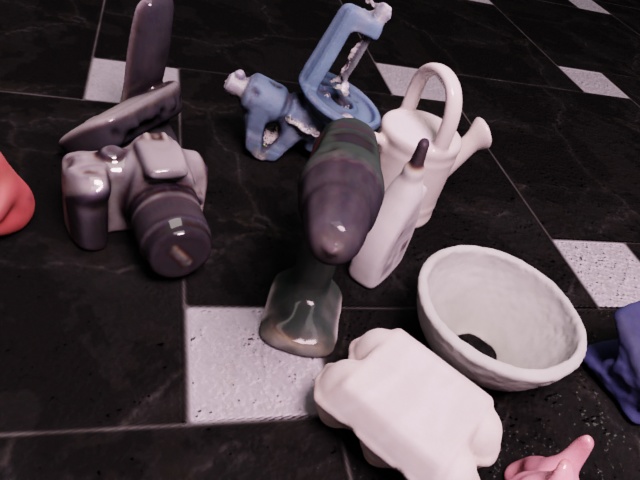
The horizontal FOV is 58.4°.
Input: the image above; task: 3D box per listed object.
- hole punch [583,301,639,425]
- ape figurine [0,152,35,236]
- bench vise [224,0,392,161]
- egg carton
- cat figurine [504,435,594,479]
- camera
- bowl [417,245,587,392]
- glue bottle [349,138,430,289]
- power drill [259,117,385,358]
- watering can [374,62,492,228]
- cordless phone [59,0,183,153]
[{"bbox_3d":[0.342,0.119,0.577,0.109,0.091,0.101,-6,45,-25],"label":"hole punch"},{"bbox_3d":[-0.310,-0.049,0.533,0.076,0.092,0.077,-8,46,-27],"label":"ape figurine"},{"bbox_3d":[-0.004,-0.189,0.703,0.208,0.220,0.121,-5,44,-24],"label":"bench vise"},{"bbox_3d":[0.072,0.142,0.470,0.150,0.069,0.107,35,43,20],"label":"egg carton"},{"bbox_3d":[0.163,0.189,0.411,0.067,0.118,0.128,38,44,24],"label":"cat figurine"},{"bbox_3d":[-0.169,-0.034,0.560,0.143,0.101,0.136,-8,46,-27],"label":"camera"},{"bbox_3d":[0.164,0.086,0.562,0.167,0.075,0.167,10,40,-9],"label":"bowl"},{"bbox_3d":[0.080,-0.030,0.589,0.037,0.173,0.078,34,43,19],"label":"glue bottle"},{"bbox_3d":[0.005,0.002,0.497,0.075,0.208,0.229,14,40,-3],"label":"power drill"},{"bbox_3d":[0.123,-0.119,0.689,0.173,0.194,0.100,-23,54,-37],"label":"watering can"},{"bbox_3d":[-0.218,-0.178,0.640,0.094,0.185,0.148,24,40,8],"label":"cordless phone"}]
